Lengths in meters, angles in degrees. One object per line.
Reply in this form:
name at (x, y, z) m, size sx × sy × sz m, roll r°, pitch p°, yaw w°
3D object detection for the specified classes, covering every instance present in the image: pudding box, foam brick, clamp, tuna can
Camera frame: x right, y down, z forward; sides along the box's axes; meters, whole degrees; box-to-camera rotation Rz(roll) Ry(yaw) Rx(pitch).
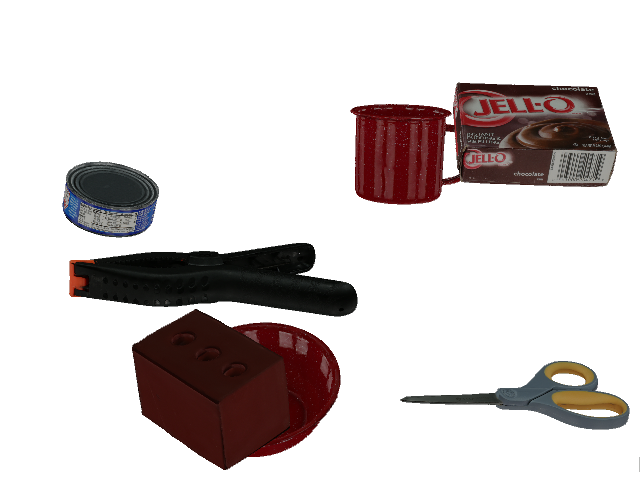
pudding box at (0.159, -0.081, 0.808) m, size 0.113 × 0.039 × 0.090 m, roll 3°, pitch 40°, yaw 0°
foam brick at (-0.063, 0.085, 0.617) m, size 0.078 × 0.051 × 0.052 m, roll 24°, pitch 39°, yaw 36°
clamp at (-0.080, 0.030, 0.804) m, size 0.209 × 0.036 × 0.165 m, roll -1°, pitch 10°, yaw -18°
tuna can at (-0.195, -0.038, 0.992) m, size 0.086 × 0.034 × 0.086 m, roll 13°, pitch 29°, yaw -7°

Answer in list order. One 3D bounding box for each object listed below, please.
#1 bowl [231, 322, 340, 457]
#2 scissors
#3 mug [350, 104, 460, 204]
bowl at (-0.059, 0.152, 1.015) m, size 0.162 × 0.055 × 0.162 m, roll -4°, pitch 38°, yaw 3°
scissors at (0.170, 0.129, 0.942) m, size 0.201 × 0.016 × 0.096 m, roll 9°, pitch 27°, yaw 0°
mug at (0.085, -0.080, 0.991) m, size 0.117 × 0.081 × 0.093 m, roll 2°, pitch 14°, yaw 2°
